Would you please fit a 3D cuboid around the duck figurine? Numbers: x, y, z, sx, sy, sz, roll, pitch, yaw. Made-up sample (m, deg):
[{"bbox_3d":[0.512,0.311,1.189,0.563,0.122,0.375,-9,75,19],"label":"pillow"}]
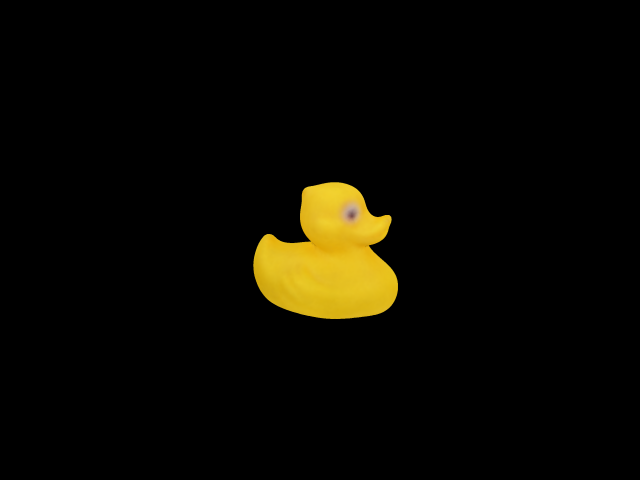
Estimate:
[{"bbox_3d":[0.004,0.001,0.400,0.104,0.086,0.077,6,24,14],"label":"duck figurine"}]
